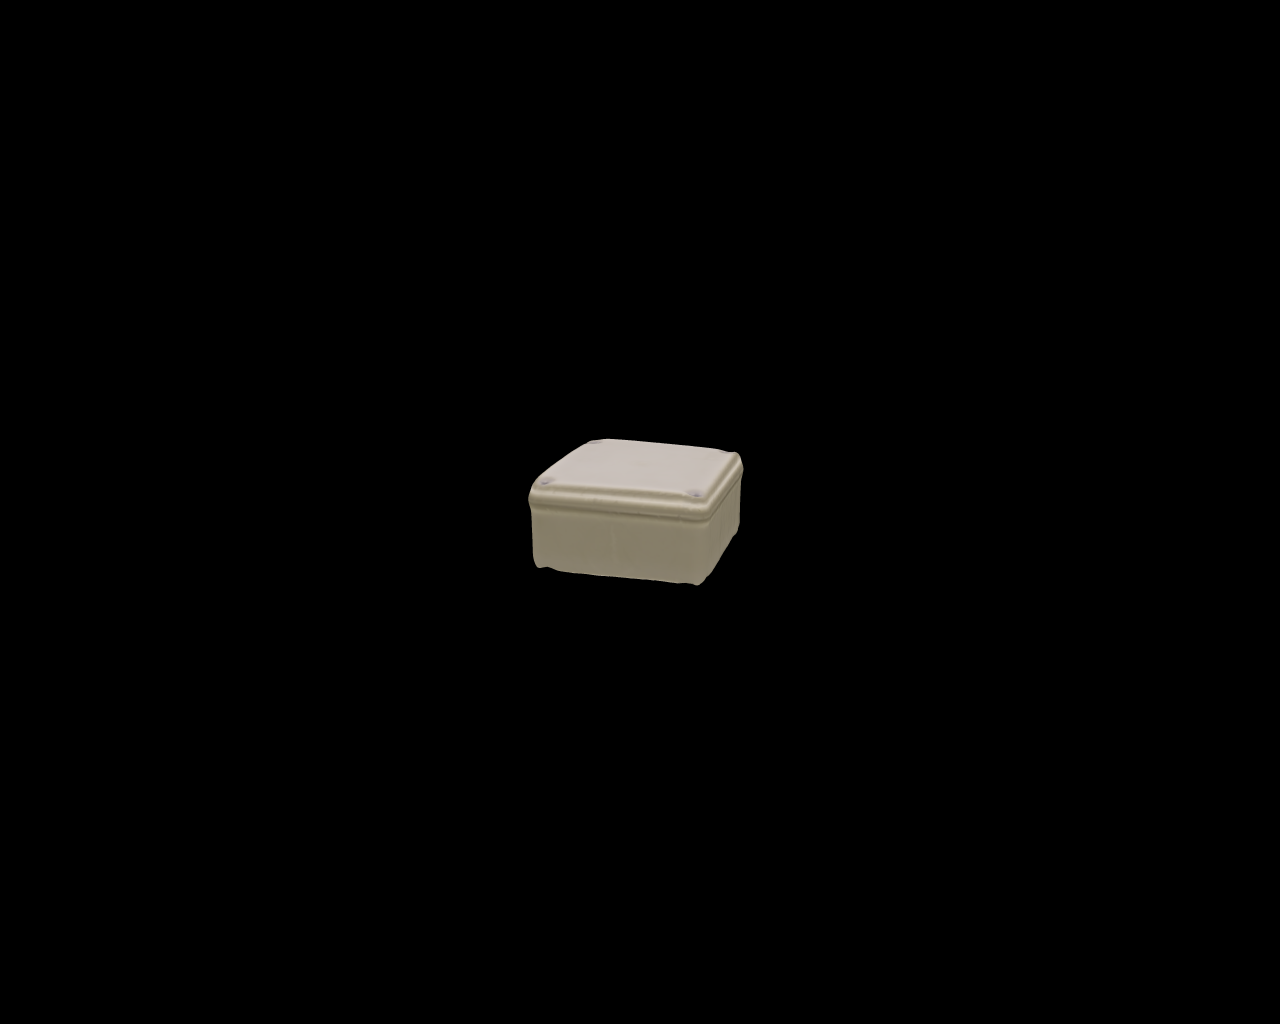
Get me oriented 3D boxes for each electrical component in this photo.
[{"bbox_3d":[0.001,-0.003,0.650,0.109,0.056,0.109,6,20,16],"label":"electrical component"}]
